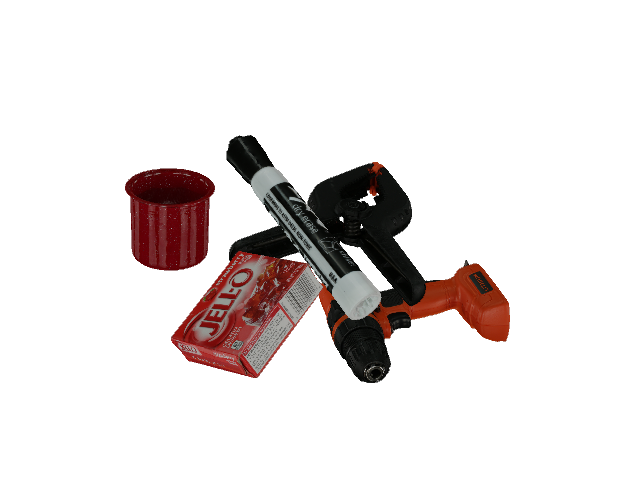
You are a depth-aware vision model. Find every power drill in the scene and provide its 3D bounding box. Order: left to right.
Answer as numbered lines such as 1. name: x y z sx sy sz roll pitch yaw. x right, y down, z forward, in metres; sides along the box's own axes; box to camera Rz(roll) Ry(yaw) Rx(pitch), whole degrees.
1. power drill: 0.101 0.083 1.135 0.187 0.057 0.184 -6 28 -10

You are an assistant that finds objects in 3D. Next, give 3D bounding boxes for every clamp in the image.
1. clamp: 0.036 -0.011 0.936 0.165 0.036 0.209 16 32 17

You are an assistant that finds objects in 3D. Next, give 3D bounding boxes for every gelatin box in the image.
1. gelatin box: -0.053 0.051 0.756 0.073 0.089 0.030 9 -39 43

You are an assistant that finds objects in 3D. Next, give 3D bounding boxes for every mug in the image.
1. mug: -0.161 -0.027 1.138 0.093 0.081 0.117 -2 28 -12

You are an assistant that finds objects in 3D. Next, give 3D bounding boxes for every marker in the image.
1. marker: -0.011 -0.010 0.526 0.020 0.020 0.121 0 43 -48
